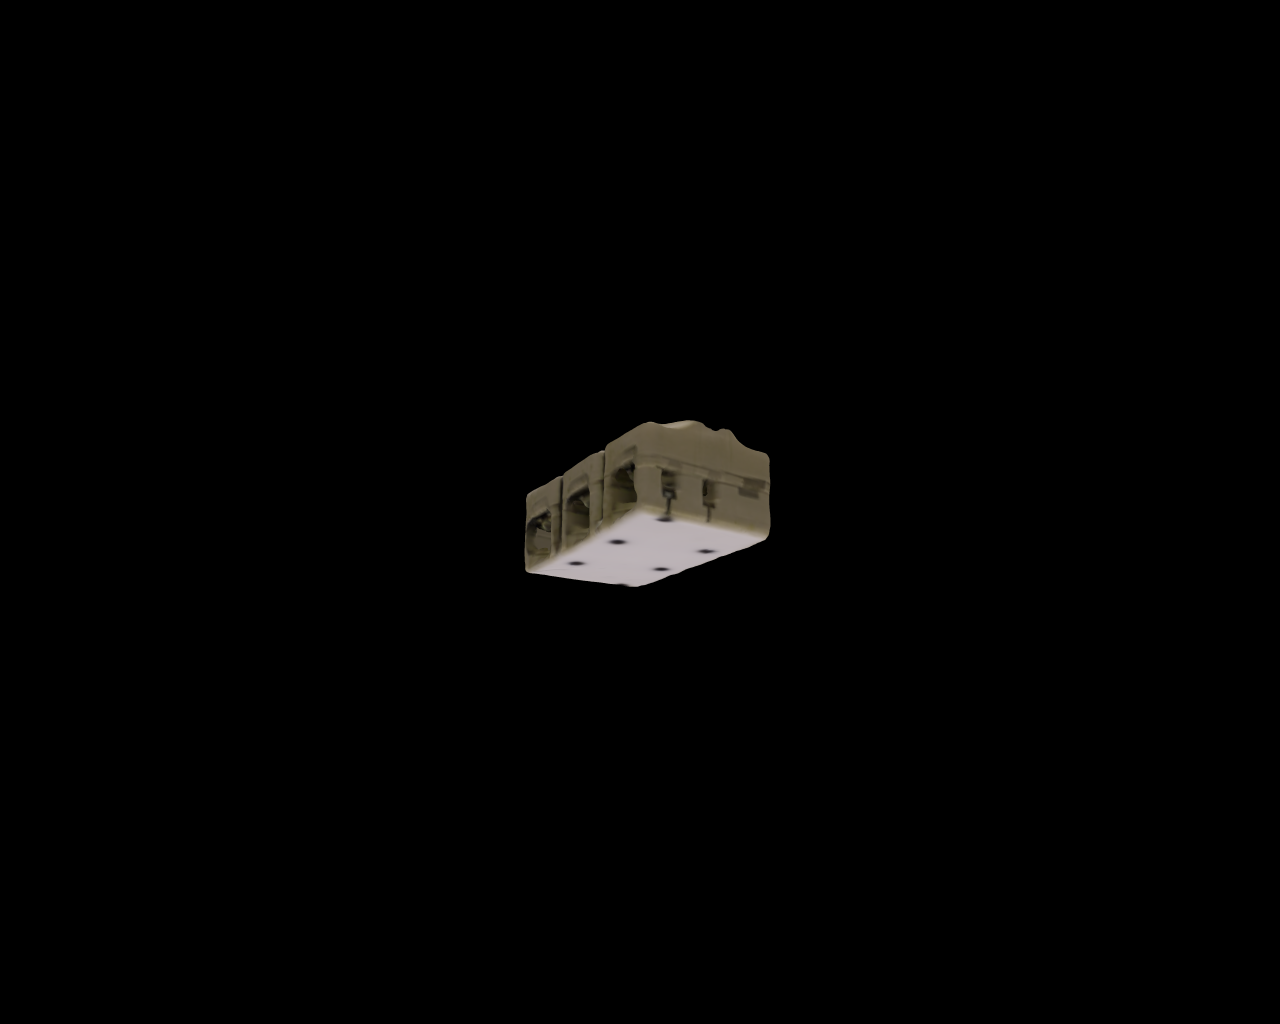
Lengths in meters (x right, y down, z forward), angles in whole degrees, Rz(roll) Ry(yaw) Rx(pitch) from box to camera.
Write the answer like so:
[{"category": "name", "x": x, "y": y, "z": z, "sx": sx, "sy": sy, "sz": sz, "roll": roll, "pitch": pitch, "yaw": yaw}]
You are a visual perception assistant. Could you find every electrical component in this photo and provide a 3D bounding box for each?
[{"category": "electrical component", "x": 0.001, "y": -0.003, "z": 0.650, "sx": 0.089, "sy": 0.062, "sz": 0.150, "roll": 11, "pitch": -21, "yaw": -30}]
